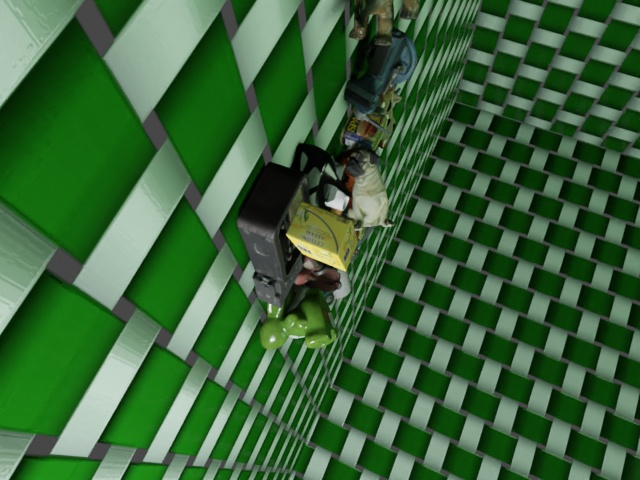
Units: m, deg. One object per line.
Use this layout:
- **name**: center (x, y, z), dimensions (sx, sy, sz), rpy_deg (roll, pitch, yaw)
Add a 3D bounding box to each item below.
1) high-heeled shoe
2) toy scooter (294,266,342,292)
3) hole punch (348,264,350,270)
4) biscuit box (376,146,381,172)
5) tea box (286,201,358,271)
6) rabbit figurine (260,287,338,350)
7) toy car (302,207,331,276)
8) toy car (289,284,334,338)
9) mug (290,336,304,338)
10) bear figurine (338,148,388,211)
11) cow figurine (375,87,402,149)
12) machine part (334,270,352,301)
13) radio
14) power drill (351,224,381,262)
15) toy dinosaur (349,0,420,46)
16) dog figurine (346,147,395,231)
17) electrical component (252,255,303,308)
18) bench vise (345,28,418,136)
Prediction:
- **high-heeled shoe**: center (-0.039, -0.087, 1.092), dimensions (0.248, 0.145, 0.086), rpy_deg (-41, -167, 44)
- **toy scooter**: center (0.001, 0.070, 1.287), dimensions (0.184, 0.135, 0.075), rpy_deg (-47, 154, -62)
- **hole punch**: center (0.055, 0.016, 1.535), dimensions (0.142, 0.092, 0.116), rpy_deg (78, 31, -61)
- **biscuit box**: center (0.135, -0.216, 1.535), dimensions (0.202, 0.063, 0.059), rpy_deg (58, 54, -75)
- **tea box**: center (0.009, -0.003, 0.956), dimensions (0.169, 0.098, 0.068), rpy_deg (52, 60, -75)
- **rabbit figurine**: center (-0.066, 0.184, 1.210), dimensions (0.121, 0.170, 0.159), rpy_deg (0, 69, -78)
- **toy car**: center (-0.003, -0.004, 1.243), dimensions (0.089, 0.053, 0.202), rpy_deg (54, 31, -25)
- **toy car**: center (-0.046, 0.150, 1.322), dimensions (0.102, 0.109, 0.161), rpy_deg (40, 79, -40)
- **mug**: center (-0.047, 0.205, 1.423), dimensions (0.107, 0.110, 0.080), rpy_deg (-37, 152, 24)
- **bear figurine**: center (0.108, -0.152, 1.389), dimensions (0.120, 0.132, 0.195), rpy_deg (-40, 163, -23)
- **cow figurine**: center (0.160, -0.331, 1.411), dimensions (0.127, 0.086, 0.194), rpy_deg (-62, 164, -3)
- **machine part**: center (0.034, 0.076, 1.451), dimensions (0.079, 0.079, 0.242), rpy_deg (-58, 144, -40)
- **radio**: center (-0.074, -0.023, 0.961), dimensions (0.229, 0.073, 0.131), rpy_deg (83, 30, -63)
- **power drill**: center (0.126, -0.005, 1.730), dimensions (0.207, 0.086, 0.232), rpy_deg (-57, 171, -1)
- **toy dinosaur**: center (0.145, -0.517, 1.012), dimensions (0.198, 0.105, 0.471), rpy_deg (91, 19, -48)
- **dog figurine**: center (0.111, -0.125, 1.307), dimensions (0.172, 0.121, 0.190), rpy_deg (-173, -104, -76)
- **electrical component**: center (-0.084, 0.071, 1.115), dimensions (0.115, 0.058, 0.134), rpy_deg (-60, 164, -24)
- **bench vise**: center (0.156, -0.383, 1.225), dimensions (0.240, 0.129, 0.223), rpy_deg (-43, 150, -46)
